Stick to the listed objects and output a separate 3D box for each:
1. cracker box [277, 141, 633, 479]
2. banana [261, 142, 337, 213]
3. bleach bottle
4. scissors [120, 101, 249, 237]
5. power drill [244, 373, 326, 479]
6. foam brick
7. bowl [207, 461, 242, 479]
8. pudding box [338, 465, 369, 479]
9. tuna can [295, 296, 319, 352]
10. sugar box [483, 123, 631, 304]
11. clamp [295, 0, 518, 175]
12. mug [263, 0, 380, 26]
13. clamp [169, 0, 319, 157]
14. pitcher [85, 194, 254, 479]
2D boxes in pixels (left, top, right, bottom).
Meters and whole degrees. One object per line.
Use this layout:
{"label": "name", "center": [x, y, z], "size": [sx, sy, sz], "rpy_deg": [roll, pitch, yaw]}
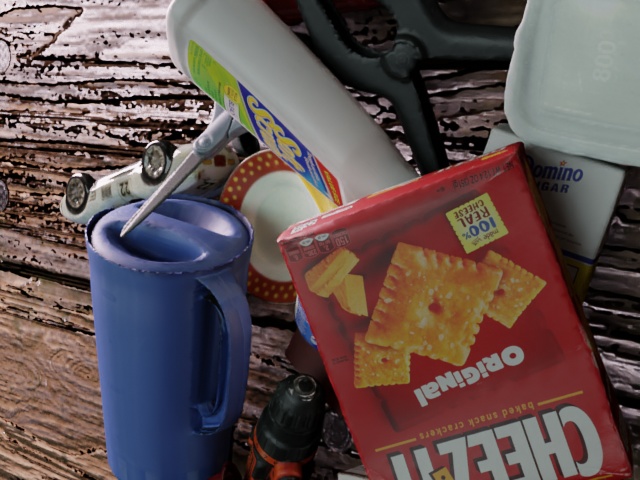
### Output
{"label": "cracker box", "center": [0.087, 0.065, 0.683], "size": [0.164, 0.072, 0.214], "rpy_deg": [-19, 95, 17]}
{"label": "banana", "center": [0.011, -0.005, 0.805], "size": [0.037, 0.069, 0.198], "rpy_deg": [102, 153, -53]}
{"label": "bleach bottle", "center": [-0.001, -0.080, 0.760], "size": [0.251, 0.068, 0.102], "rpy_deg": [44, 163, 11]}
{"label": "scissors", "center": [-0.092, -0.090, 0.843], "size": [0.201, 0.016, 0.096], "rpy_deg": [-35, 56, -1]}
{"label": "power drill", "center": [-0.022, 0.216, 0.811], "size": [0.185, 0.057, 0.187], "rpy_deg": [105, 165, -51]}
{"label": "foam brick", "center": [0.021, 0.093, 0.841], "size": [0.078, 0.051, 0.053], "rpy_deg": [46, 122, 29]}
{"label": "bowl", "center": [-0.087, 0.267, 0.878], "size": [0.055, 0.162, 0.162], "rpy_deg": [-11, 85, 3]}
{"label": "pudding box", "center": [0.053, 0.222, 0.797], "size": [0.039, 0.089, 0.113], "rpy_deg": [7, 97, 39]}
{"label": "tuna can", "center": [0.024, 0.050, 0.811], "size": [0.086, 0.086, 0.034], "rpy_deg": [45, 145, 30]}
{"label": "sugar box", "center": [0.137, 0.018, 0.725], "size": [0.093, 0.048, 0.176], "rpy_deg": [22, 106, 18]}
{"label": "clamp", "center": [0.072, -0.134, 0.744], "size": [0.210, 0.036, 0.165], "rpy_deg": [44, 119, -2]}
{"label": "mug", "center": [0.009, -0.223, 0.812], "size": [0.082, 0.093, 0.117], "rpy_deg": [2, 60, 36]}
{"label": "clamp", "center": [-0.078, -0.156, 0.916], "size": [0.172, 0.039, 0.120], "rpy_deg": [42, 110, 30]}
{"label": "pitcher", "center": [-0.120, 0.097, 0.889], "size": [0.145, 0.149, 0.243], "rpy_deg": [7, 118, 4]}
